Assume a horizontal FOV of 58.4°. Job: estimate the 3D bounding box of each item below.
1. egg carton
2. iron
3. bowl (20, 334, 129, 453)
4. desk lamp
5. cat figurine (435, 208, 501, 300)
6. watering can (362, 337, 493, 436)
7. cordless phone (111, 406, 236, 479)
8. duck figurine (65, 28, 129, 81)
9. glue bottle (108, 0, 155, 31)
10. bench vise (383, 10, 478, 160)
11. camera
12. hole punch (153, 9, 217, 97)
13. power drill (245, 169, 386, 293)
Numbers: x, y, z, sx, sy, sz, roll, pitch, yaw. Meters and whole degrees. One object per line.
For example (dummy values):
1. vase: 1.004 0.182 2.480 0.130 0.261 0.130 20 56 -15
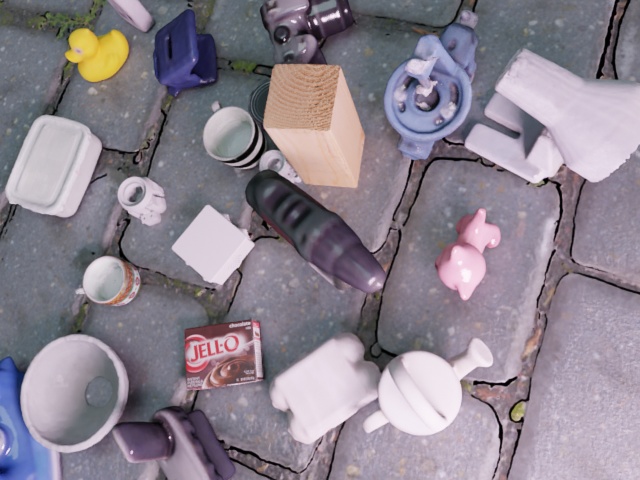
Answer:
1. egg carton: 0.007 0.200 0.785 0.150 0.069 0.107 -36 72 2
2. iron: -0.471 0.301 0.828 0.118 0.142 0.258 -33 72 3
3. bowl: -0.352 0.227 0.855 0.167 0.075 0.167 -3 76 12
4. desk lamp: 0.295 -0.150 0.732 0.202 0.214 0.118 31 85 18
5. cat figurine: 0.195 0.017 0.763 0.067 0.118 0.128 22 82 17
6. watering can: 0.126 0.179 0.698 0.100 0.194 0.173 34 86 18
7. cordless phone: -0.200 0.293 0.747 0.094 0.185 0.147 -41 71 0
8. duck figurine: -0.394 -0.336 0.998 0.104 0.086 0.077 -38 71 1
9. glue bottle: -0.348 -0.425 0.964 0.078 0.173 0.037 39 87 19
10. bench vise: 0.150 -0.237 0.783 0.121 0.220 0.207 7 78 14
11. camera: -0.016 -0.343 0.908 0.136 0.101 0.143 -17 73 8
12. hole punch: -0.233 -0.311 0.954 0.101 0.091 0.108 -11 74 10
13. power drill: 0.007 0.003 0.761 0.229 0.209 0.075 39 87 18
